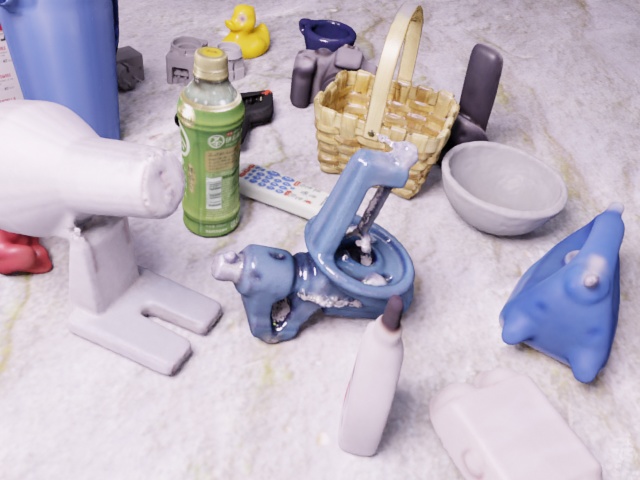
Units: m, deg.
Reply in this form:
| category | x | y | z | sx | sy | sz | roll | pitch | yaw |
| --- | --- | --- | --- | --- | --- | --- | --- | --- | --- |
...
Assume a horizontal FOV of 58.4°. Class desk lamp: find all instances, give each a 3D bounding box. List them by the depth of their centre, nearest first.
| category | x | y | z | sx | sy | sz | roll | pitch | yaw |
| --- | --- | --- | --- | --- | --- | --- | --- | --- | --- |
| desk lamp | -0.197 | -0.010 | 0.527 | 0.203 | 0.213 | 0.118 | 21 | 43 | 12 |

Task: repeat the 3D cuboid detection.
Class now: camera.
| category | x | y | z | sx | sy | sz | roll | pitch | yaw |
| --- | --- | --- | --- | --- | --- | --- | --- | --- | --- |
| camera | 0.021 | -0.248 | 0.917 | 0.143 | 0.101 | 0.137 | 11 | 42 | 1 |

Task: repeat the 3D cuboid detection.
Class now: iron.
| category | x | y | z | sx | sy | sz | roll | pitch | yaw |
| --- | --- | --- | --- | --- | --- | --- | --- | --- | --- |
| iron | 0.297 | 0.028 | 0.637 | 0.118 | 0.141 | 0.259 | 27 | 44 | 18 |

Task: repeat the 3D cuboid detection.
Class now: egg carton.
| category | x | y | z | sx | sy | sz | roll | pitch | yaw |
| --- | --- | --- | --- | --- | --- | --- | --- | --- | --- |
| egg carton | 0.165 | 0.183 | 0.493 | 0.107 | 0.069 | 0.150 | -13 | 46 | -23 |

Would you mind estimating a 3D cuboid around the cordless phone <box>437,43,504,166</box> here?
| category | x | y | z | sx | sy | sz | roll | pitch | yaw |
| --- | --- | --- | --- | --- | --- | --- | --- | --- | --- |
| cordless phone | 0.199 | -0.217 | 0.855 | 0.094 | 0.185 | 0.147 | -30 | 55 | -36 |

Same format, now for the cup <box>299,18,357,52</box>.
| category | x | y | z | sx | sy | sz | roll | pitch | yaw |
| --- | --- | --- | --- | --- | --- | --- | --- | --- | --- |
| cup | 0.003 | -0.332 | 1.011 | 0.117 | 0.095 | 0.092 | 35 | 48 | 26 |

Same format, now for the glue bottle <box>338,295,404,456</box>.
| category | x | y | z | sx | sy | sz | roll | pitch | yaw |
| --- | --- | --- | --- | --- | --- | --- | --- | --- | --- |
| glue bottle | 0.047 | 0.106 | 0.477 | 0.037 | 0.173 | 0.078 | 10 | 42 | 0 |

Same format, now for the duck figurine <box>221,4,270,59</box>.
| category | x | y | z | sx | sy | sz | roll | pitch | yaw |
| --- | --- | --- | --- | --- | --- | --- | --- | --- | --- |
| duck figurine | -0.136 | -0.390 | 1.054 | 0.077 | 0.086 | 0.105 | 36 | 48 | 26 |

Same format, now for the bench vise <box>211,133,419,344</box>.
| category | x | y | z | sx | sy | sz | roll | pitch | yaw |
| --- | --- | --- | --- | --- | --- | --- | --- | --- | --- |
| bench vise | 0.011 | 0.009 | 0.542 | 0.208 | 0.220 | 0.121 | -17 | 48 | -27 |

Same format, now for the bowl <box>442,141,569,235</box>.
| category | x | y | z | sx | sy | sz | roll | pitch | yaw |
| --- | --- | --- | --- | --- | --- | --- | --- | --- | --- |
| bowl | 0.237 | -0.058 | 0.770 | 0.167 | 0.075 | 0.167 | 6 | 42 | -5 |

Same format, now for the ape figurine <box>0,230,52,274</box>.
| category | x | y | z | sx | sy | sz | roll | pitch | yaw |
| --- | --- | --- | --- | --- | --- | --- | --- | --- | --- |
| ape figurine | -0.322 | -0.013 | 0.597 | 0.076 | 0.092 | 0.077 | 5 | 42 | -5 |
